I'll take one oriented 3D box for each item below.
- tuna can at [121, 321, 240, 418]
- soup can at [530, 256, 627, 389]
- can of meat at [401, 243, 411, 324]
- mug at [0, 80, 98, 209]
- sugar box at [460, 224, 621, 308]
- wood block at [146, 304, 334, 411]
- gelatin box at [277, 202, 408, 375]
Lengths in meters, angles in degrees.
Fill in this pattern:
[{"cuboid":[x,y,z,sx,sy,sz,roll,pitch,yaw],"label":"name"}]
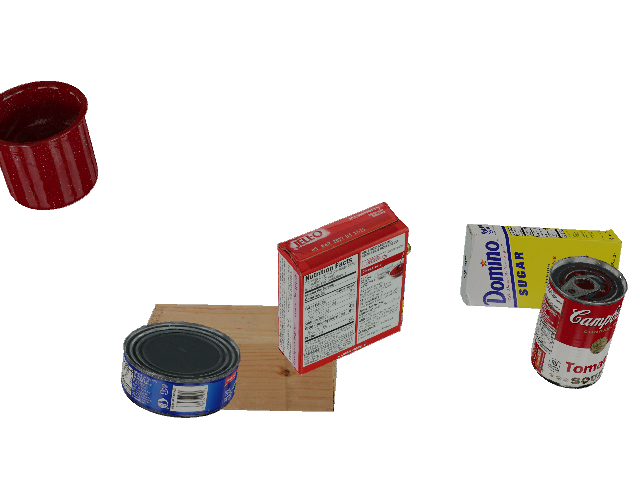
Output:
[{"cuboid":[-0.103,0.094,0.785,0.086,0.034,0.086,8,23,-4],"label":"tuna can"},{"cuboid":[0.231,0.075,0.964,0.068,0.102,0.068,3,35,-2],"label":"soup can"},{"cuboid":[0.032,0.048,0.967,0.101,0.084,0.058,-20,33,-37],"label":"can of meat"},{"cuboid":[-0.247,-0.089,0.950,0.093,0.081,0.117,-14,44,-9],"label":"mug"},{"cuboid":[0.258,0.033,1.258,0.176,0.093,0.048,1,20,-2],"label":"sugar box"},{"cuboid":[-0.086,0.129,1.184,0.206,0.091,0.090,1,22,3],"label":"wood block"},{"cuboid":[0.012,0.028,0.623,0.073,0.089,0.030,-22,47,-23],"label":"gelatin box"}]
